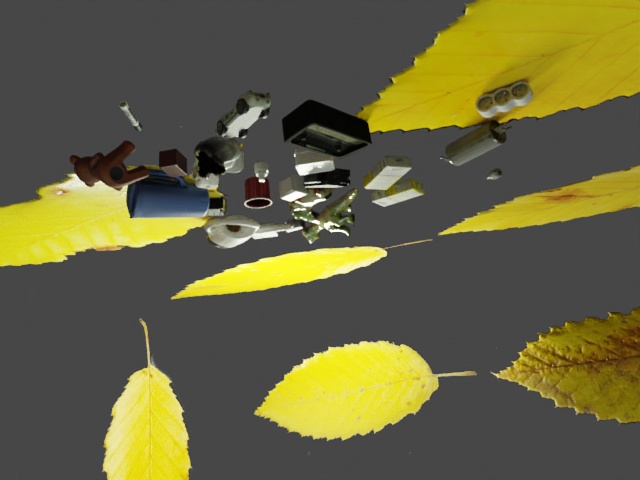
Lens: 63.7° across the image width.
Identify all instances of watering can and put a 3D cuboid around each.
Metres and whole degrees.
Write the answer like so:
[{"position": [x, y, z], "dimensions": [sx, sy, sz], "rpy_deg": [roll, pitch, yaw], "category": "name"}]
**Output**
[{"position": [-0.305, -0.036, 2.053], "dimensions": [0.347, 0.105, 0.221], "rpy_deg": [5, 161, -33], "category": "watering can"}]

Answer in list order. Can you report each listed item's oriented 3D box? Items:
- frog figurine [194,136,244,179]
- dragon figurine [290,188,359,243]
[{"position": [-0.269, -0.238, 1.440], "dimensions": [0.135, 0.122, 0.162], "rpy_deg": [-32, -174, 39], "category": "frog figurine"}, {"position": [0.006, -0.100, 1.983], "dimensions": [0.243, 0.125, 0.401], "rpy_deg": [3, 150, -4], "category": "dragon figurine"}]
